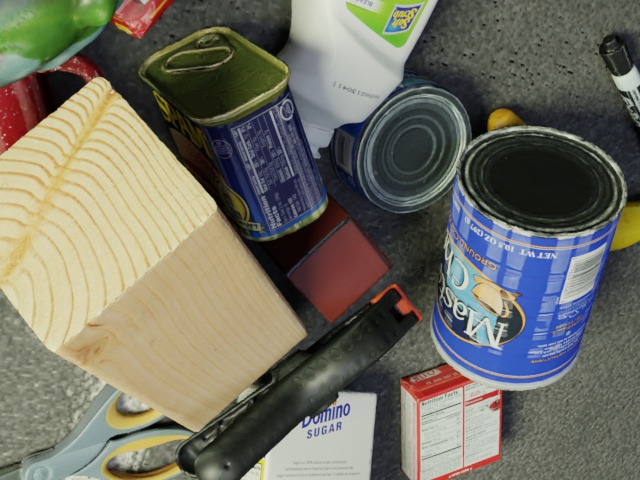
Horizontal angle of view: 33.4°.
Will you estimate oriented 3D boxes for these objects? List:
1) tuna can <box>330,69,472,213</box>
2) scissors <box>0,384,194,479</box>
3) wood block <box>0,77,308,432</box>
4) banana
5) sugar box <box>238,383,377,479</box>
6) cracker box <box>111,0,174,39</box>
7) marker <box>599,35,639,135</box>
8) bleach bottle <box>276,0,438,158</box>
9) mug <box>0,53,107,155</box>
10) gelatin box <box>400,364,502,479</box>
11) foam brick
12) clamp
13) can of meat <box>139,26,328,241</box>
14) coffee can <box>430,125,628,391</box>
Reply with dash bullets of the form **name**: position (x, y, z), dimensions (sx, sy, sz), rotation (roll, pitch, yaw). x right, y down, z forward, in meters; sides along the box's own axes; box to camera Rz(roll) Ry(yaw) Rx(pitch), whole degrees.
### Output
- **tuna can**: position (0.051, -0.061, 0.665), dimensions (0.086, 0.034, 0.086), rotation (-13, 120, -24)
- **scissors**: position (-0.163, 0.122, 0.649), dimensions (0.201, 0.016, 0.096), rotation (0, 112, -29)
- **wood block**: position (-0.084, 0.020, 0.536), dimensions (0.091, 0.090, 0.206), rotation (-41, 159, -5)
- **banana**: position (0.179, -0.032, 0.753), dimensions (0.197, 0.037, 0.069), rotation (16, 88, -36)
- **sugar box**: position (-0.015, 0.184, 0.702), dimensions (0.093, 0.048, 0.176), rotation (10, 81, -39)
- **cracker box**: position (-0.110, -0.221, 0.470), dimensions (0.164, 0.072, 0.213), rotation (-49, 128, 1)
- **marker**: position (0.224, -0.098, 0.753), dimensions (0.020, 0.020, 0.121), rotation (-43, 127, -4)
- **bleach bottle**: position (0.028, -0.165, 0.583), dimensions (0.102, 0.068, 0.251), rotation (13, 109, -32)
- **mug**: position (-0.155, -0.059, 0.510), dimensions (0.117, 0.093, 0.081), rotation (-7, 126, 3)
- **gelatin box**: position (0.097, 0.133, 0.792), dimensions (0.073, 0.030, 0.089), rotation (-16, 121, -20)
- **foam brick**: position (-0.004, 0.001, 0.638), dimensions (0.051, 0.078, 0.053), rotation (-43, 127, 0)
- **clamp**: position (-0.016, 0.089, 0.628), dimensions (0.171, 0.120, 0.039), rotation (-35, 97, -24)
- **can of meat**: position (-0.045, -0.057, 0.573), dimensions (0.057, 0.102, 0.084), rotation (-31, 127, -15)
- **coffee can**: position (0.129, 0.013, 0.682), dimensions (0.102, 0.103, 0.140), rotation (-18, 137, -21)
